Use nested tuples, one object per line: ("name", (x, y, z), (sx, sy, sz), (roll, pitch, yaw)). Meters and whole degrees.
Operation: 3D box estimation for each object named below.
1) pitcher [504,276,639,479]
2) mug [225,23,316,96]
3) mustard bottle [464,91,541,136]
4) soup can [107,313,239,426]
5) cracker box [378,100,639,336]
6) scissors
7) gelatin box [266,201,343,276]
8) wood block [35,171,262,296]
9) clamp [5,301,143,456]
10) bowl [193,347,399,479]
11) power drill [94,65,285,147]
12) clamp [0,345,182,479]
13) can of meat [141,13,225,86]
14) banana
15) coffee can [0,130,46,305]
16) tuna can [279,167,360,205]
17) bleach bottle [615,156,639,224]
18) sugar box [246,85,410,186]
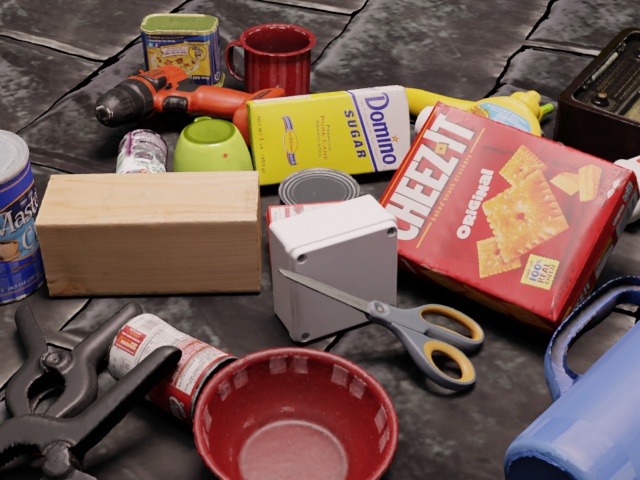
("pitcher", (0.250, 0.131, 0.832), (0.242, 0.145, 0.149), (-31, 14, -30))
("mug", (-0.064, -0.215, 1.323), (0.117, 0.081, 0.093), (12, 36, 15))
("mustard bottle", (0.186, -0.105, 1.170), (0.096, 0.058, 0.191), (29, 57, 26))
("soup can", (-0.123, 0.111, 0.911), (0.102, 0.068, 0.068), (24, 43, 29))
("cracker box", (0.171, -0.023, 1.020), (0.214, 0.072, 0.164), (25, 78, 28))
("scissors", (0.060, 0.080, 0.930), (0.201, 0.016, 0.096), (12, 45, -24))
("gelatin box", (-0.007, 0.001, 1.063), (0.089, 0.030, 0.073), (-5, 65, -4))
("wood block", (-0.161, -0.007, 1.048), (0.206, 0.091, 0.090), (-1, 36, 0))
("clamp", (-0.237, 0.112, 0.938), (0.120, 0.039, 0.171), (0, 38, 17))
("bowl", (-0.020, 0.161, 0.847), (0.162, 0.055, 0.162), (2, 40, -2))
("power drill", (-0.148, -0.157, 1.247), (0.188, 0.057, 0.184), (14, 26, 15))
("clamp", (-0.194, 0.166, 0.834), (0.210, 0.036, 0.164), (-6, 59, 6))
("can of meat", (-0.176, -0.239, 1.359), (0.102, 0.084, 0.057), (1, 37, 3))
("banana", (0.178, -0.153, 1.283), (0.198, 0.037, 0.069), (10, 21, 11))
("coffee can", (-0.321, -0.022, 1.029), (0.103, 0.140, 0.103), (-1, 37, 0))
("tuna can", (-0.001, -0.040, 1.136), (0.086, 0.034, 0.086), (-1, 37, 0))
("bleach bottle", (0.396, -0.061, 1.136), (0.250, 0.068, 0.103), (-14, 39, -14))
("sugar box", (0.011, -0.116, 1.182), (0.176, 0.093, 0.048), (-8, 14, -7))
